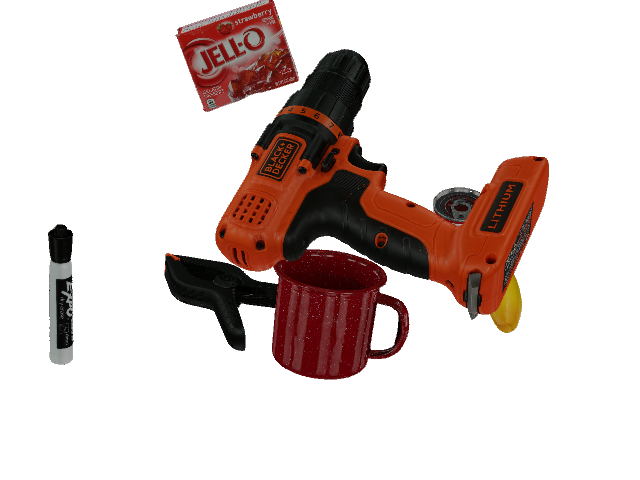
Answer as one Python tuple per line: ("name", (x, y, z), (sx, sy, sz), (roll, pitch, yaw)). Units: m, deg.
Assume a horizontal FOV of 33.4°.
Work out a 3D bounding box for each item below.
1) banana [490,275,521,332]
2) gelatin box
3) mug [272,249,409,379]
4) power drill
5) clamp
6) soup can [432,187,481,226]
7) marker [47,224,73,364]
("banana", (0.157, 0.032, 1.107), (0.069, 0.037, 0.198), (-35, 39, -13))
("gelatin box", (-0.072, -0.161, 0.927), (0.089, 0.073, 0.030), (-18, 24, 4))
("mug", (0.015, 0.064, 0.874), (0.117, 0.081, 0.093), (11, 20, 12))
("power drill", (0.047, -0.039, 0.693), (0.188, 0.184, 0.057), (17, -30, 20))
("clamp", (-0.107, 0.062, 1.195), (0.210, 0.036, 0.164), (19, 23, 29))
("soup can", (0.170, -0.004, 1.312), (0.068, 0.102, 0.068), (-1, 37, 1))
("marker", (-0.206, 0.043, 0.848), (0.020, 0.121, 0.020), (5, 26, -3))
